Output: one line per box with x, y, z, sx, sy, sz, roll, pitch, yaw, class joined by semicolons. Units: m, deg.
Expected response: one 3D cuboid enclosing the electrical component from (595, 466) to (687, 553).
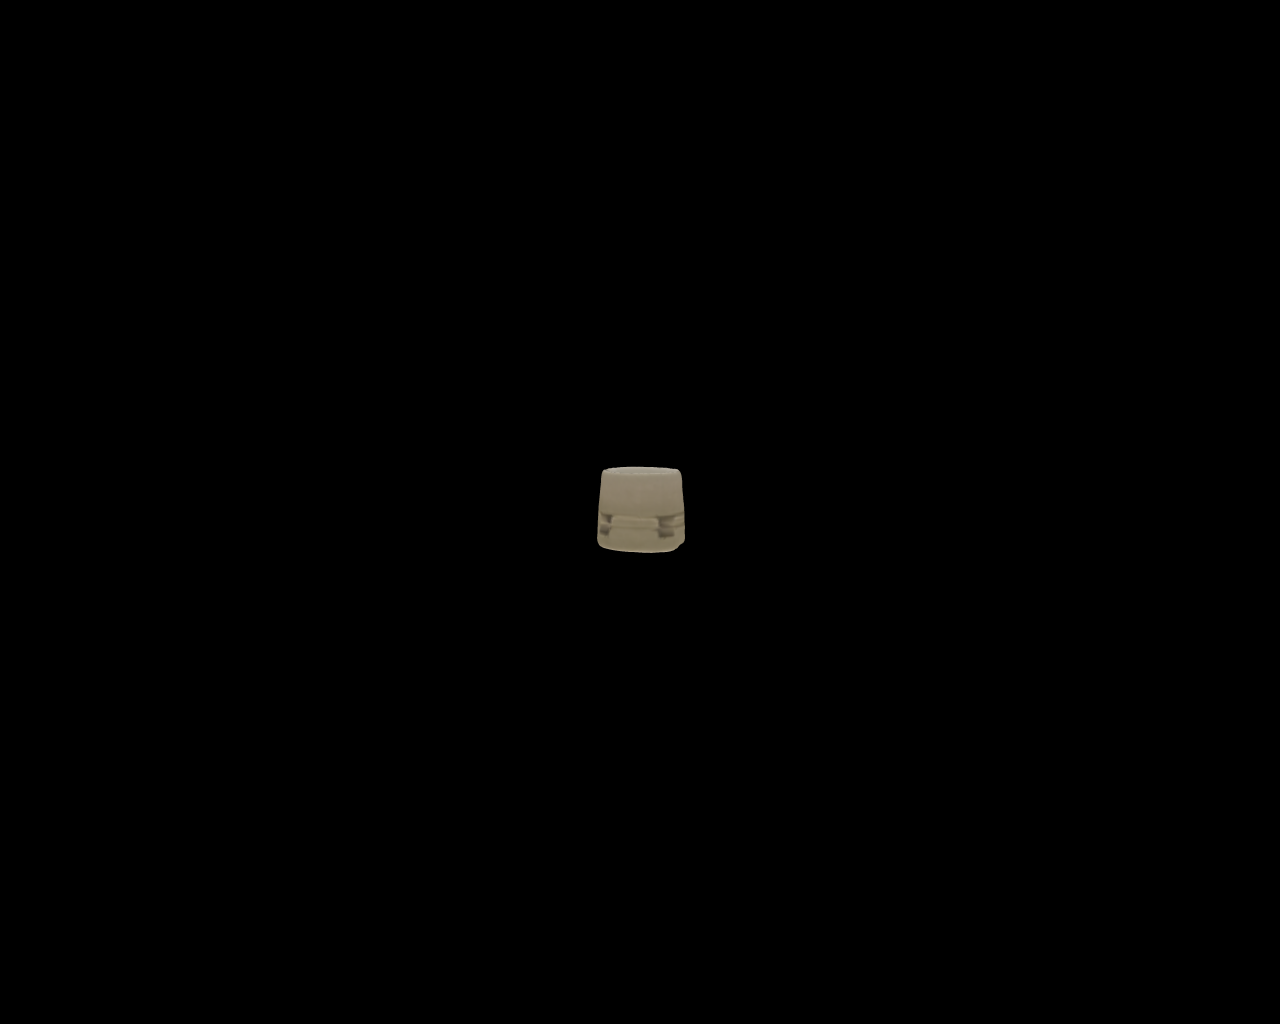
0.001;-0.003;0.650;0.055;0.047;0.055;0;7;0;electrical component
